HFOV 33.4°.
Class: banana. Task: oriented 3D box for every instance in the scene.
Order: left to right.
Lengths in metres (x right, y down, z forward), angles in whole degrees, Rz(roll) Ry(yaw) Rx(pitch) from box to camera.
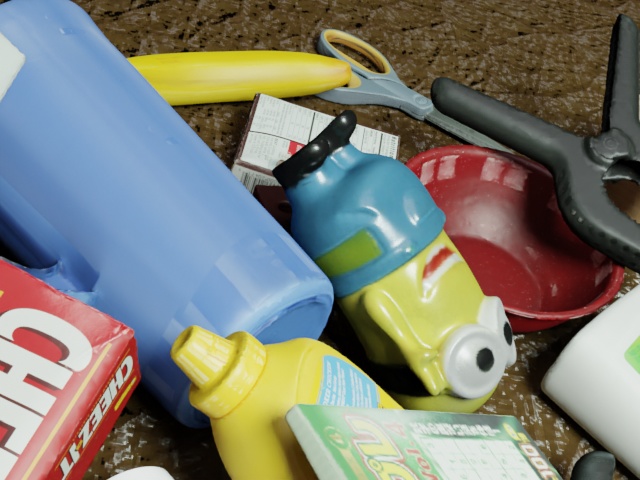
[{"bbox_3d":[-0.075,-0.115,0.768,0.197,0.037,0.070,-9,22,-30],"label":"banana"}]

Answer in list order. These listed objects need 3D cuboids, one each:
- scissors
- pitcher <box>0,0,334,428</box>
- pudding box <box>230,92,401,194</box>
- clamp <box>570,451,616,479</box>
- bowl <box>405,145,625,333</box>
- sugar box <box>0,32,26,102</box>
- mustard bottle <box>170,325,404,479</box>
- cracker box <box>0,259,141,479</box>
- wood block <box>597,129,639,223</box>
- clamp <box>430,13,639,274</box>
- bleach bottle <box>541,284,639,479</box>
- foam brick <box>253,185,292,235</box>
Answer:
[{"bbox_3d":[0.061,-0.103,0.839,0.096,0.016,0.202,-27,59,-39],"label":"scissors"},{"bbox_3d":[-0.116,-0.011,0.586,0.149,0.145,0.243,-45,69,-4],"label":"pitcher"},{"bbox_3d":[-0.003,-0.051,0.739,0.113,0.039,0.090,18,39,-6],"label":"pudding box"},{"bbox_3d":[0.139,0.194,0.531,0.120,0.039,0.171,42,51,16],"label":"clamp"},{"bbox_3d":[0.116,0.008,0.709,0.162,0.055,0.162,11,42,-10],"label":"bowl"},{"bbox_3d":[-0.237,-0.069,0.533,0.177,0.048,0.093,4,61,37],"label":"sugar box"},{"bbox_3d":[0.008,0.102,0.502,0.191,0.058,0.096,40,35,-20],"label":"mustard bottle"},{"bbox_3d":[-0.211,0.068,0.461,0.214,0.072,0.164,25,63,7],"label":"cracker box"},{"bbox_3d":[0.293,-0.012,0.776,0.206,0.091,0.090,38,45,19],"label":"wood block"},{"bbox_3d":[0.178,-0.055,0.714,0.164,0.036,0.210,-15,62,-10],"label":"clamp"},{"bbox_3d":[0.253,0.139,0.619,0.102,0.068,0.251,-27,62,-40],"label":"bleach bottle"},{"bbox_3d":[-0.004,0.001,0.666,0.078,0.051,0.053,1,34,-21],"label":"foam brick"}]
